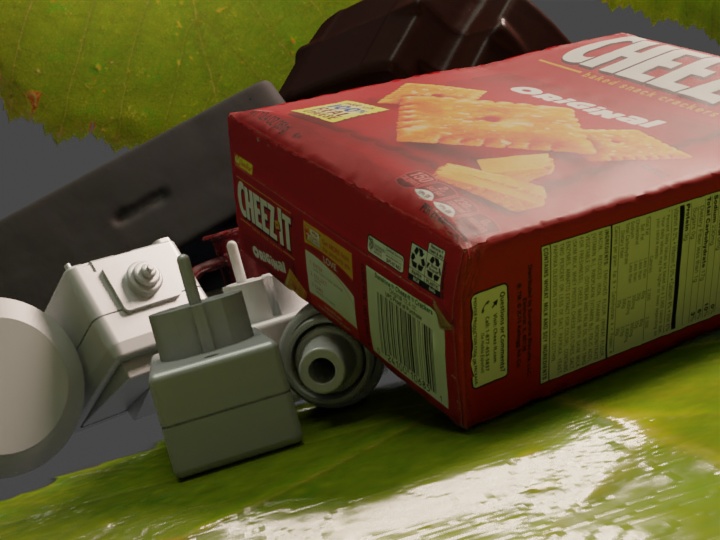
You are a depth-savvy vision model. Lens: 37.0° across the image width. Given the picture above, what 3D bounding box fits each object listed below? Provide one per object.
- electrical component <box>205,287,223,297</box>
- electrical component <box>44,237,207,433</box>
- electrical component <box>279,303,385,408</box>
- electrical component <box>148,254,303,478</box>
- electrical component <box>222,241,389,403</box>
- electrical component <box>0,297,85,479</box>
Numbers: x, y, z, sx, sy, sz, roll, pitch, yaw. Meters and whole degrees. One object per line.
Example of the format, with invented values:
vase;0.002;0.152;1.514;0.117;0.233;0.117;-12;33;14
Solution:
electrical component;-0.089;0.038;0.669;0.066;0.047;0.077;-18;-1;-37
electrical component;-0.114;0.032;0.529;0.062;0.061;0.096;-19;-22;-41
electrical component;-0.011;0.034;0.425;0.043;0.043;0.062;-15;4;7
electrical component;-0.059;0.030;0.415;0.047;0.075;0.083;-16;3;-10
electrical component;-0.040;0.021;0.489;0.083;0.075;0.047;-16;4;-12
electrical component;-0.172;0.055;0.489;0.080;0.080;0.051;-18;-1;-39
